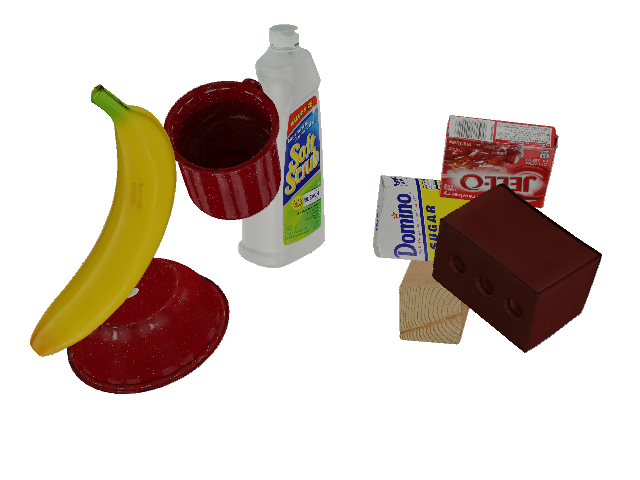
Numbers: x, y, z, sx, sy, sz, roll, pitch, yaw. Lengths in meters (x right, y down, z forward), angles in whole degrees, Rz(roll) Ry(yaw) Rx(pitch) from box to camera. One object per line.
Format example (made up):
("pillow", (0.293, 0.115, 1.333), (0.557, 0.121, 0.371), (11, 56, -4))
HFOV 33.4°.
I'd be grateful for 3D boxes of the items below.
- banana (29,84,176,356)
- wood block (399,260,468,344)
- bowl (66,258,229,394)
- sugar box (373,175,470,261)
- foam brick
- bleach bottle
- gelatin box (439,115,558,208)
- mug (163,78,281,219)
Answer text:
("banana", (-0.134, -0.008, 0.683), (0.069, 0.198, 0.037), (9, 27, -22))
("wood block", (0.181, 0.070, 1.621), (0.091, 0.090, 0.206), (3, 22, 13))
("bowl", (-0.170, 0.067, 1.007), (0.162, 0.055, 0.162), (-9, 41, 8))
("sugar box", (0.154, -0.021, 1.252), (0.176, 0.093, 0.048), (3, 23, -4))
("foam brick", (0.111, 0.015, 0.616), (0.051, 0.053, 0.078), (-30, 53, -28))
("bleach bottle", (-0.042, -0.103, 1.145), (0.068, 0.251, 0.102), (20, 32, 36))
("gelatin box", (0.146, -0.064, 0.883), (0.089, 0.030, 0.073), (7, -39, 7))
("mug", (-0.073, -0.080, 0.884), (0.093, 0.117, 0.081), (11, -30, 11))
